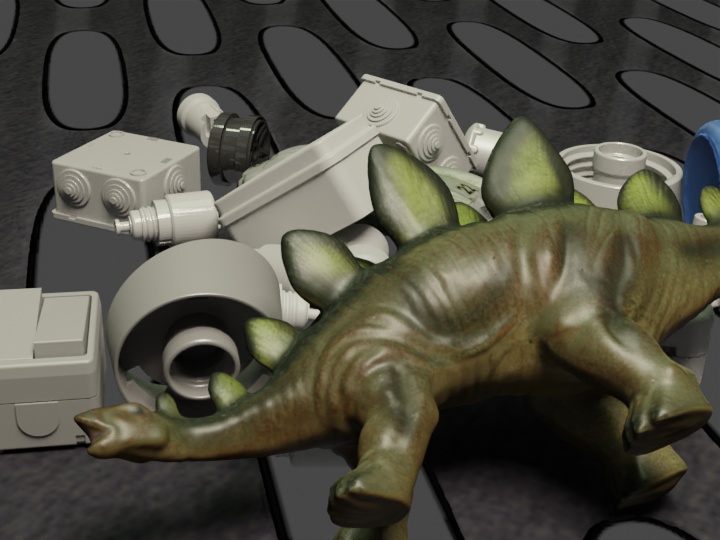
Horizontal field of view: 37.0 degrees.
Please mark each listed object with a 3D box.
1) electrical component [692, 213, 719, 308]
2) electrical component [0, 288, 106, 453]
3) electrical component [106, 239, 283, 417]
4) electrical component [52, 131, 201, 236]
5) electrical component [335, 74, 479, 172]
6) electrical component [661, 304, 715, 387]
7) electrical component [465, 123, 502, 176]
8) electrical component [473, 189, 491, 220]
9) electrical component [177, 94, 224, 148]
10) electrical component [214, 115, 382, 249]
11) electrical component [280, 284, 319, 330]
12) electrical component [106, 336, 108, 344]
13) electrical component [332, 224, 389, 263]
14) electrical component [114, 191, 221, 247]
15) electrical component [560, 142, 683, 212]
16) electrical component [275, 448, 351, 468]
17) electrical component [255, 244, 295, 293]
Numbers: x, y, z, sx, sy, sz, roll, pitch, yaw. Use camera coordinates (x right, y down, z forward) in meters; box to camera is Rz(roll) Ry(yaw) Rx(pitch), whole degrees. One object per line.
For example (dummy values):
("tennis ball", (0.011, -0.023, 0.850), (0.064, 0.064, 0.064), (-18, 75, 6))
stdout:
("electrical component", (0.228, -0.007, 0.729), (0.048, 0.062, 0.048), (7, 22, -3))
("electrical component", (-0.174, 0.047, 0.592), (0.062, 0.061, 0.096), (-3, 27, -10))
("electrical component", (-0.087, 0.036, 0.585), (0.099, 0.099, 0.064), (-4, 33, -12))
("electrical component", (-0.181, -0.070, 0.841), (0.100, 0.048, 0.099), (13, 28, 20))
("electrical component", (0.037, -0.105, 0.878), (0.100, 0.099, 0.048), (25, 71, 40))
("electrical component", (0.177, 0.033, 0.651), (0.054, 0.059, 0.095), (5, 27, 6))
("electrical component", (0.118, -0.098, 0.928), (0.062, 0.048, 0.048), (15, 28, 8))
("electrical component", (0.117, -0.020, 0.751), (0.047, 0.077, 0.065), (-20, 42, 54))
("electrical component", (-0.141, -0.136, 0.988), (0.040, 0.040, 0.046), (-14, 36, -30))
("electrical component", (-0.036, -0.053, 0.749), (0.113, 0.057, 0.078), (-26, 10, 34))
("electrical component", (-0.062, 0.024, 0.672), (0.078, 0.040, 0.040), (8, 26, -9))
("electrical component", (-0.124, 0.033, 0.657), (0.035, 0.035, 0.061), (17, 28, 27))
("electrical component", (0.000, 0.000, 0.720), (0.045, 0.045, 0.055), (-1, 27, -5))
("electrical component", (-0.139, -0.035, 0.783), (0.078, 0.040, 0.040), (-8, 28, -20))
("electrical component", (0.202, -0.066, 0.851), (0.108, 0.060, 0.108), (2, 26, -1))
("electrical component", (-0.005, 0.082, 0.559), (0.078, 0.040, 0.040), (1, 27, -4))
("electrical component", (-0.061, 0.003, 0.715), (0.078, 0.040, 0.040), (2, 24, 30))
